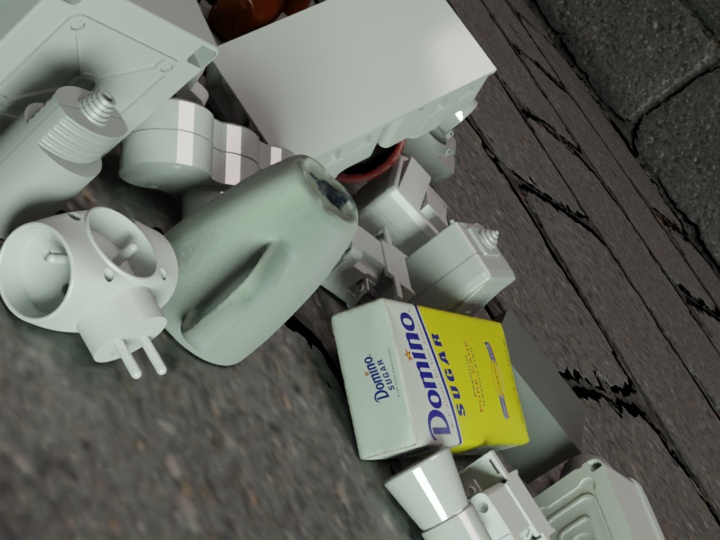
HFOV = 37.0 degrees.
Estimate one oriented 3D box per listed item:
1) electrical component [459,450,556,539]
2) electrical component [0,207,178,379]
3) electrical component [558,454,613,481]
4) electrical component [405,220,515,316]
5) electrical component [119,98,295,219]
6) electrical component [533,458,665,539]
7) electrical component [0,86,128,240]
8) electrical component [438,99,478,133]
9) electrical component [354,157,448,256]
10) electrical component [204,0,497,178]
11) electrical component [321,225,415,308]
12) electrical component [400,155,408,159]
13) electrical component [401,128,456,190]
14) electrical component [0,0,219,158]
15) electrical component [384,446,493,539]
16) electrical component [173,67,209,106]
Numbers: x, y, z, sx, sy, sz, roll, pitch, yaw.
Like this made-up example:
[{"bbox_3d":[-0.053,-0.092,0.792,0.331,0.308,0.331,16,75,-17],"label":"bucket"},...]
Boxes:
[{"bbox_3d":[0.084,0.159,0.670,0.081,0.042,0.064,57,22,15],"label":"electrical component"},{"bbox_3d":[-0.114,0.015,0.492,0.079,0.044,0.077,57,21,14],"label":"electrical component"},{"bbox_3d":[0.173,0.172,0.830,0.045,0.045,0.055,53,21,3],"label":"electrical component"},{"bbox_3d":[0.073,0.006,0.821,0.061,0.096,0.062,58,22,15],"label":"electrical component"},{"bbox_3d":[-0.087,-0.045,0.640,0.138,0.052,0.073,21,65,-57],"label":"electrical component"},{"bbox_3d":[0.166,0.197,0.728,0.057,0.078,0.113,35,26,-32],"label":"electrical component"},{"bbox_3d":[-0.142,-0.054,0.495,0.043,0.081,0.043,43,22,-22],"label":"electrical component"},{"bbox_3d":[0.067,-0.165,0.991,0.077,0.043,0.079,48,21,-10],"label":"electrical component"},{"bbox_3d":[0.035,-0.049,0.885,0.061,0.061,0.096,46,21,-14],"label":"electrical component"},{"bbox_3d":[-0.009,-0.138,0.796,0.105,0.186,0.060,56,-23,12],"label":"electrical component"},{"bbox_3d":[0.000,0.000,0.760,0.064,0.042,0.081,35,25,-29],"label":"electrical component"},{"bbox_3d":[0.031,-0.081,0.968,0.035,0.035,0.061,49,23,-8],"label":"electrical component"},{"bbox_3d":[0.015,-0.163,1.032,0.186,0.060,0.105,46,21,-14],"label":"electrical component"},{"bbox_3d":[-0.148,-0.114,0.545,0.109,0.109,0.056,17,42,-56],"label":"electrical component"},{"bbox_3d":[0.049,0.142,0.628,0.065,0.044,0.044,60,22,9],"label":"electrical component"},{"bbox_3d":[-0.130,-0.136,0.692,0.078,0.058,0.057,44,25,-20],"label":"electrical component"}]
